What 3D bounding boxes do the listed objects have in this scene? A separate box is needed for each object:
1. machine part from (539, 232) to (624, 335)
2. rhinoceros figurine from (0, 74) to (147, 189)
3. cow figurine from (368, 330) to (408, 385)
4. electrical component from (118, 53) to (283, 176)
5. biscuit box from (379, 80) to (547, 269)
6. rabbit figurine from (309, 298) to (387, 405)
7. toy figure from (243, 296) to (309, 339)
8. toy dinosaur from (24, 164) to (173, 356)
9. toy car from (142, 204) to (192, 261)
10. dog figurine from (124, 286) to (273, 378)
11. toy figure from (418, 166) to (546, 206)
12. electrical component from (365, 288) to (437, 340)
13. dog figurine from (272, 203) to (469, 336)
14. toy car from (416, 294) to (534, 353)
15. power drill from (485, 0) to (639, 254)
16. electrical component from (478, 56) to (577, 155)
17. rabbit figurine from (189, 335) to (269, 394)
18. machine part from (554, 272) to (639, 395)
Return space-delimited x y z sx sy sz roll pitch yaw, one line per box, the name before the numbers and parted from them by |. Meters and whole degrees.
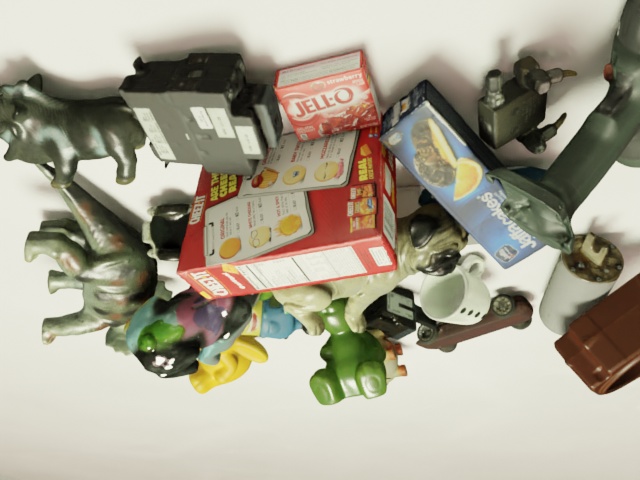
machine part | 0.365 0.070 0.762 0.079 0.079 0.243 -2 145 8
rhinoceros figurine | -0.271 -0.112 0.547 0.190 0.073 0.112 3 148 0
cow figurine | 0.099 0.237 1.031 0.127 0.085 0.194 -13 146 13
electrical component | -0.106 -0.119 0.523 0.134 0.058 0.114 6 150 11
biscuit box | 0.148 -0.061 0.537 0.202 0.063 0.059 42 122 -17
rabbit figurine | 0.052 0.156 0.873 0.121 0.170 0.159 -15 -176 28
toy figure | -0.105 0.119 0.873 0.180 0.082 0.089 4 173 -13
toy dinosaur | -0.294 0.047 0.758 0.192 0.131 0.404 1 144 -19
toy car | -0.127 -0.010 0.684 0.202 0.073 0.056 0 -177 5
dog figurine | -0.136 0.078 0.734 0.219 0.108 0.191 -45 161 20
toy figure | 0.191 -0.054 0.611 0.155 0.058 0.064 2 141 10
electrical component | 0.126 0.115 0.857 0.119 0.075 0.048 20 142 -29
dog figurine | 0.047 0.012 0.590 0.172 0.121 0.190 4 146 -40
toy car | 0.254 0.139 0.898 0.202 0.053 0.089 -26 147 31
power drill | 0.232 -0.103 0.444 0.086 0.207 0.231 33 174 37
electrical component | 0.191 -0.123 0.502 0.078 0.045 0.102 -30 142 -11
rabbit figurine | -0.172 0.190 0.951 0.162 0.122 0.173 -4 145 3
machine part | 0.443 0.128 0.750 0.201 0.087 0.201 -41 144 13
